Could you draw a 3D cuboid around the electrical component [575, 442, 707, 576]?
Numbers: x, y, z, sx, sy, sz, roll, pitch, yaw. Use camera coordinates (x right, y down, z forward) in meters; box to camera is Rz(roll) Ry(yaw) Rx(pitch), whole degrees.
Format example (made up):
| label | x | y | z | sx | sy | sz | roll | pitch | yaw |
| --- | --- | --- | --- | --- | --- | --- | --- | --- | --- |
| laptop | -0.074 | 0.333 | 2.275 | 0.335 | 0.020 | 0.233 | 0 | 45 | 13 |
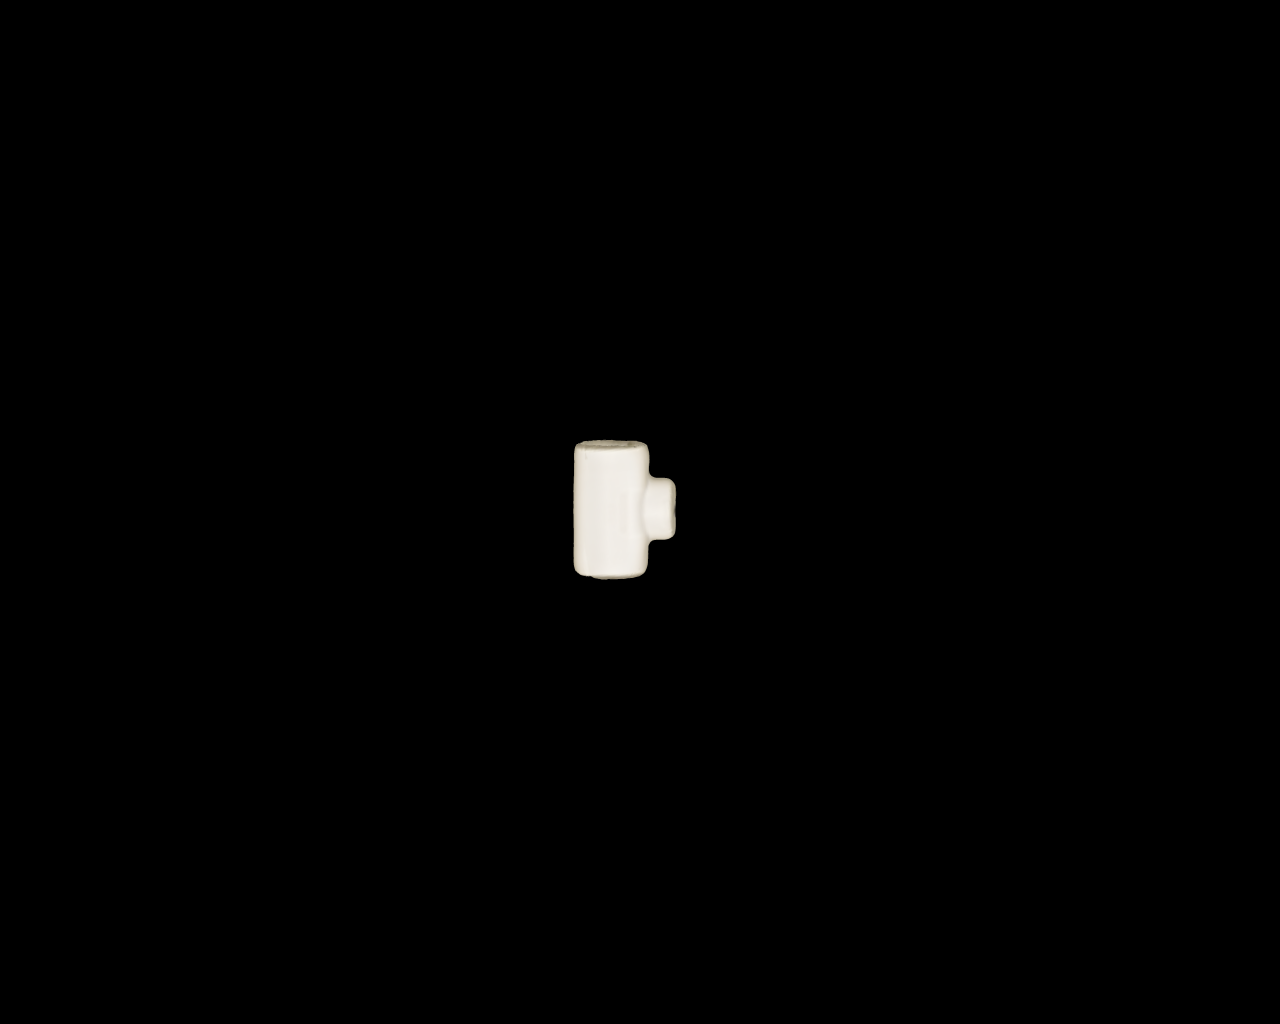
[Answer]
| label | x | y | z | sx | sy | sz | roll | pitch | yaw |
| --- | --- | --- | --- | --- | --- | --- | --- | --- | --- |
| electrical component | 0.001 | -0.003 | 0.650 | 0.079 | 0.077 | 0.043 | 0 | 8 | 0 |
